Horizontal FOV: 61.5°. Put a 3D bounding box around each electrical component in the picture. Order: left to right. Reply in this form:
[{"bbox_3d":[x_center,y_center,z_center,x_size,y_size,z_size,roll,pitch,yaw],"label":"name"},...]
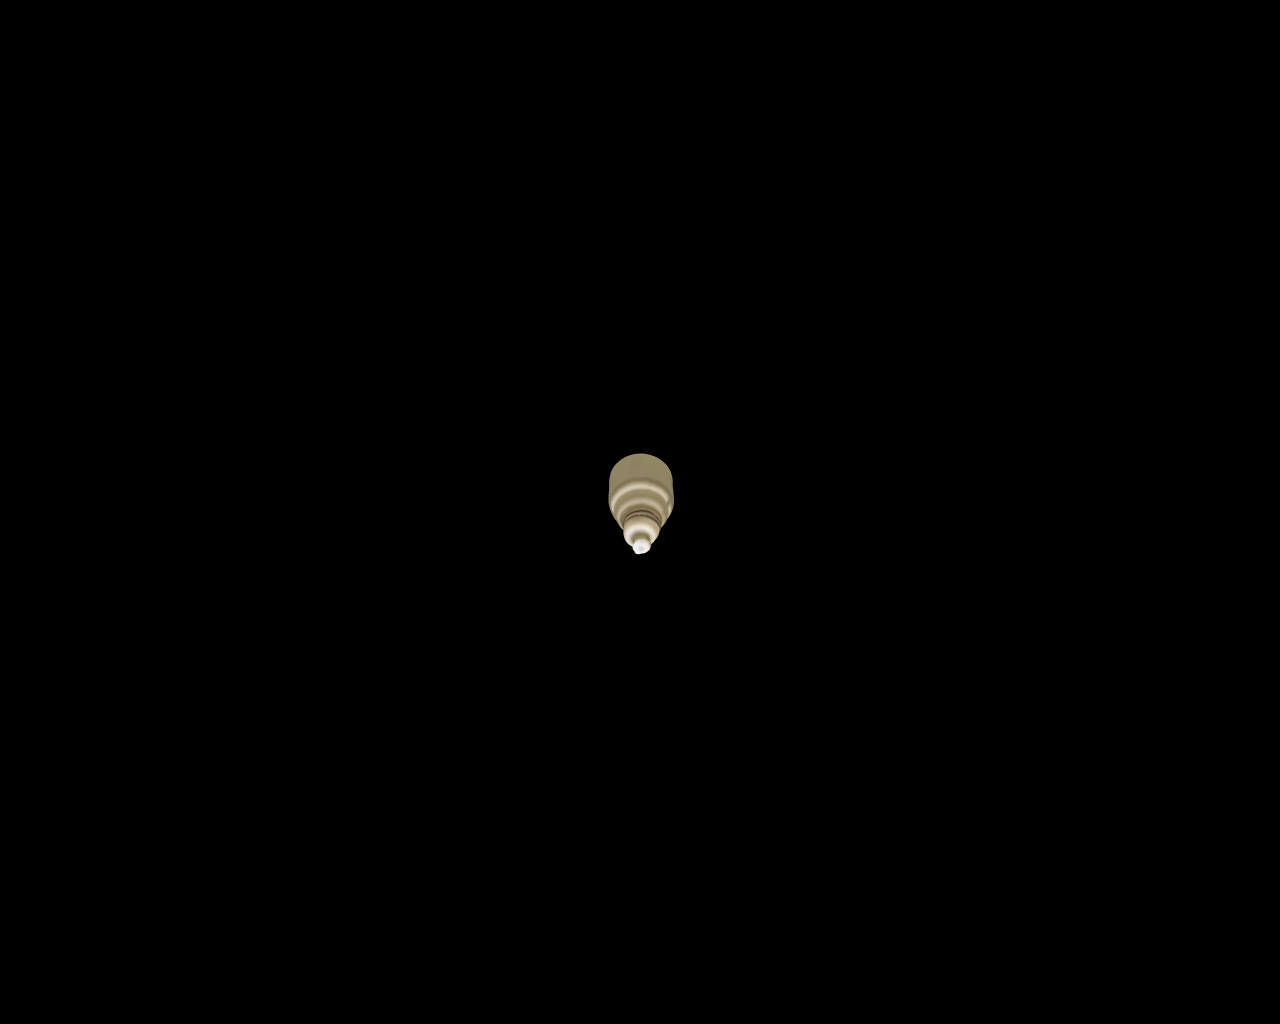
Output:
[{"bbox_3d":[0.001,-0.003,0.650,0.040,0.040,0.078,0,37,0],"label":"electrical component"}]
